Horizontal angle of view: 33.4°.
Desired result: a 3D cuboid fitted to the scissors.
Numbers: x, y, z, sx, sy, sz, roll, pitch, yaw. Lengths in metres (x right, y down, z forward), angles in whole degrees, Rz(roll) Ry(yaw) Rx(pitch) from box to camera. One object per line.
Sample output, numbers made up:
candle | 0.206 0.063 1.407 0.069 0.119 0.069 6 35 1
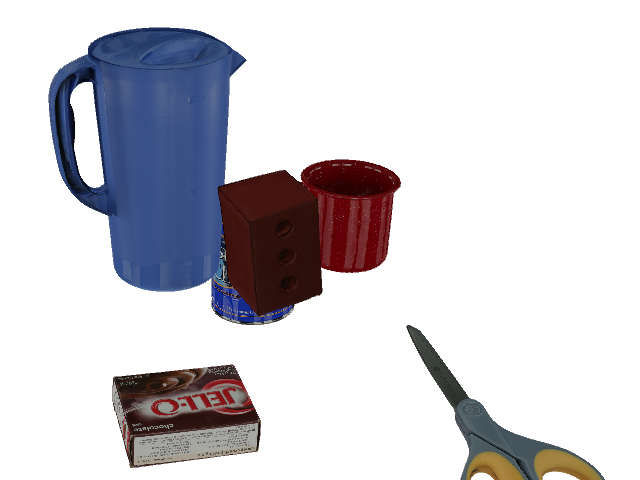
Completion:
scissors | 0.114 0.114 0.660 0.096 0.016 0.202 1 33 -5

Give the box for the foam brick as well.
foam brick | -0.034 0.000 0.727 0.052 0.078 0.051 -18 35 -22

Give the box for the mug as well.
mug | 0.014 -0.023 1.005 0.117 0.081 0.093 7 26 7

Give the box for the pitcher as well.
pitcher | -0.162 -0.075 1.032 0.149 0.243 0.144 10 27 15

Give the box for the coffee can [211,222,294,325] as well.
coffee can | -0.080 0.015 1.271 0.103 0.140 0.103 1 26 -1

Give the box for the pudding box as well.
pudding box | -0.116 0.149 0.916 0.113 0.039 0.090 -6 26 -18
